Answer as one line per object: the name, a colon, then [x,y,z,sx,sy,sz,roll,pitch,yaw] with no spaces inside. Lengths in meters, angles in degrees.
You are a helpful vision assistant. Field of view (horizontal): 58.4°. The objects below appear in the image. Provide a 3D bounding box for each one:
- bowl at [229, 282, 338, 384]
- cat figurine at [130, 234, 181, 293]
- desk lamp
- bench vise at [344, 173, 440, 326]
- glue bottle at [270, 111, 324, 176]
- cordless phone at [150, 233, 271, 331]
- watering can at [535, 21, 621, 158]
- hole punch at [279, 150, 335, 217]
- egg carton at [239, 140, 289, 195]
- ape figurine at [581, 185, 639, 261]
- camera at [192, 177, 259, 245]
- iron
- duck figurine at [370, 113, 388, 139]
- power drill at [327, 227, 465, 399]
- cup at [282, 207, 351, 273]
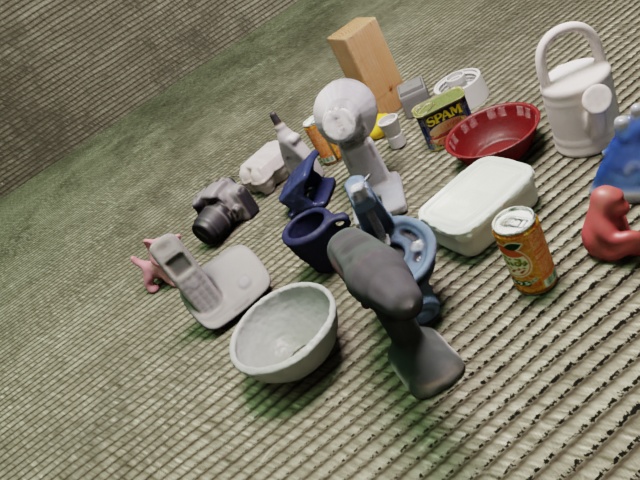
bowl: [-0.040,0.142,0.806,0.167,0.075,0.167,-22,32,15]
cat figurine: [-0.326,0.038,1.163,0.127,0.118,0.067,-16,34,24]
desk lamp: [0.067,-0.166,1.018,0.117,0.214,0.203,-23,32,14]
bench vise: [0.071,-0.007,0.780,0.121,0.220,0.206,-37,31,-9]
glue bottle: [-0.059,-0.197,1.211,0.077,0.173,0.037,1,44,42]
cordless phone: [-0.183,0.046,0.961,0.148,0.185,0.093,-40,32,-14]
watering can: [0.383,-0.226,0.845,0.101,0.194,0.172,-34,31,-3]
hole punch: [-0.036,-0.115,1.155,0.100,0.091,0.109,-14,35,27]
egg carton: [-0.114,-0.171,1.325,0.107,0.070,0.150,12,52,49]
ape figurine: [0.350,-0.025,0.687,0.076,0.092,0.078,-9,37,32]
camera: [-0.230,-0.063,1.241,0.142,0.101,0.137,-1,43,41]
iron: [0.456,-0.134,0.702,0.257,0.142,0.119,-13,36,29]
duck figurine: [0.112,-0.275,1.259,0.077,0.086,0.104,-37,31,-9]
power drill: [0.086,0.080,0.654,0.075,0.209,0.229,-34,31,-4]
cup: [0.009,0.003,0.942,0.117,0.095,0.091,-18,33,21]
